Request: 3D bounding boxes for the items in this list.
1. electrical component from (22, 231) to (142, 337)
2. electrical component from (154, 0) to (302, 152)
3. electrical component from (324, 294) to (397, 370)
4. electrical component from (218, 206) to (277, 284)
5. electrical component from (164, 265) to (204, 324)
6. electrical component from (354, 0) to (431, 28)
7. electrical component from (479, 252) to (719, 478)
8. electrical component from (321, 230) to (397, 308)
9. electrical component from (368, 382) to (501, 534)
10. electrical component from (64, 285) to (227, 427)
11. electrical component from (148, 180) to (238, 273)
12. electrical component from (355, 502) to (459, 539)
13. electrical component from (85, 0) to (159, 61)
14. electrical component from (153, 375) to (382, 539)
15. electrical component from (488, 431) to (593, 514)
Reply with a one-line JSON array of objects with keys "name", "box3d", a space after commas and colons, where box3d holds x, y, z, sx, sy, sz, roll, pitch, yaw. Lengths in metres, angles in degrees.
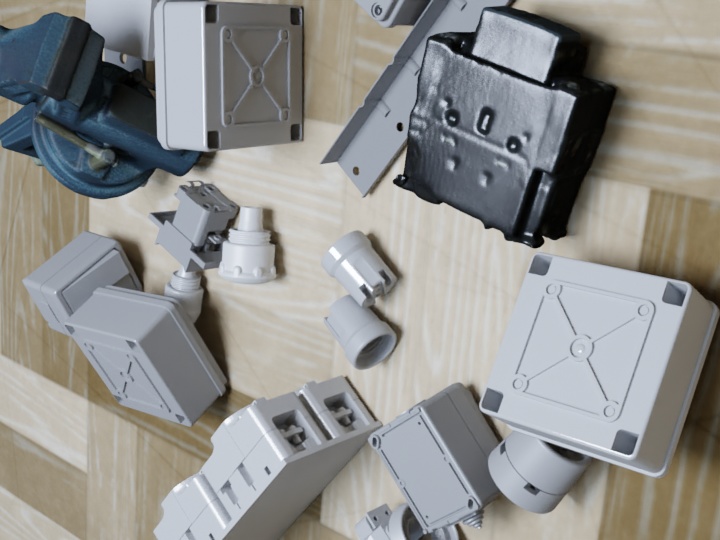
[{"name": "electrical component", "box3d": [-0.249, 0.010, 0.998, 0.061, 0.096, 0.061, 15, 138, 40]}, {"name": "electrical component", "box3d": [-0.097, -0.147, 0.813, 0.056, 0.109, 0.108, 10, 106, 37]}, {"name": "electrical component", "box3d": [-0.001, 0.046, 0.813, 0.046, 0.040, 0.040, 49, 127, 31]}, {"name": "electrical component", "box3d": [-0.090, -0.021, 0.877, 0.048, 0.048, 0.062, 10, 99, 41]}, {"name": "electrical component", "box3d": [-0.155, 0.016, 0.949, 0.035, 0.035, 0.061, 25, 112, 36]}, {"name": "electrical component", "box3d": [0.022, -0.237, 0.721, 0.108, 0.056, 0.108, 49, 127, 24]}, {"name": "electrical component", "box3d": [0.143, 0.054, 0.644, 0.109, 0.056, 0.108, 14, 79, 40]}, {"name": "electrical component", "box3d": [0.000, 0.000, 0.803, 0.046, 0.040, 0.040, 49, 127, 17]}, {"name": "electrical component", "box3d": [0.065, 0.137, 0.762, 0.062, 0.061, 0.096, -39, 79, 42]}, {"name": "electrical component", "box3d": [-0.188, 0.074, 0.946, 0.109, 0.056, 0.108, 8, 136, 41]}, {"name": "electrical component", "box3d": [-0.138, -0.038, 0.917, 0.081, 0.042, 0.063, 40, 121, 29]}, {"name": "electrical component", "box3d": [0.037, 0.207, 0.800, 0.078, 0.058, 0.057, 56, 132, 19]}, {"name": "electrical component", "box3d": [-0.173, -0.256, 0.890, 0.089, 0.062, 0.150, 22, 113, 37]}, {"name": "electrical component", "box3d": [-0.080, 0.166, 0.864, 0.060, 0.105, 0.186, 53, 128, 20]}, {"name": "electrical component", "box3d": [0.120, 0.124, 0.710, 0.055, 0.055, 0.047, 49, 123, 24]}]
